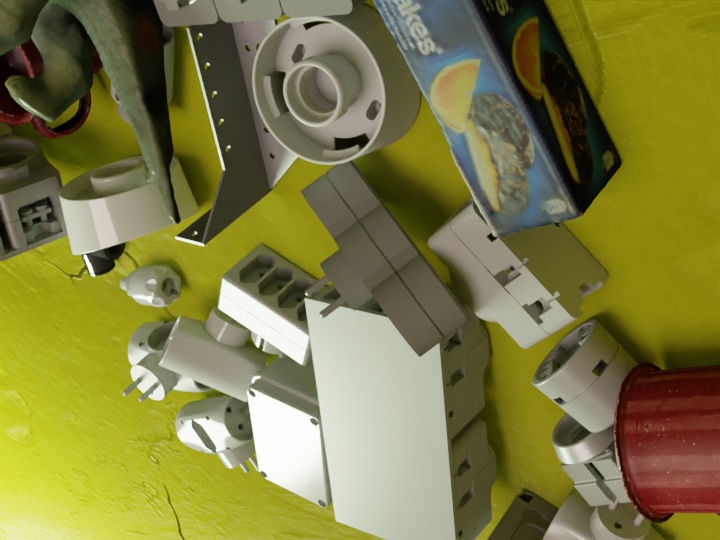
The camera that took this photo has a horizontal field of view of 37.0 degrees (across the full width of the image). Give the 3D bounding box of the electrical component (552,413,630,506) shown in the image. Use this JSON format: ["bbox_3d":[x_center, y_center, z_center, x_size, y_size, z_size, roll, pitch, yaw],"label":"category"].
[{"bbox_3d":[0.156,0.118,0.694,0.066,0.048,0.055,-22,115,48],"label":"electrical component"}]

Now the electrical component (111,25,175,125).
[{"bbox_3d":[-0.152,-0.132,0.749,0.043,0.043,0.081,30,138,18],"label":"electrical component"}]

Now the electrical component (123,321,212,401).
[{"bbox_3d":[-0.168,0.083,0.915,0.077,0.079,0.044,13,131,32],"label":"electrical component"}]

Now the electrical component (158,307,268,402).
[{"bbox_3d":[-0.110,0.056,0.861,0.077,0.043,0.079,25,102,-11],"label":"electrical component"}]

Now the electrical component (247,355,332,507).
[{"bbox_3d":[-0.041,0.125,0.859,0.078,0.057,0.113,21,134,27],"label":"electrical component"}]

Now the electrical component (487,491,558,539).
[{"bbox_3d":[0.116,0.226,0.766,0.078,0.113,0.057,30,135,17],"label":"electrical component"}]

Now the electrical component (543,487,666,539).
[{"bbox_3d":[0.173,0.176,0.729,0.077,0.044,0.079,30,138,18],"label":"electrical component"}]

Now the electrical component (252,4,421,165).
[{"bbox_3d":[-0.014,-0.113,0.650,0.099,0.064,0.099,13,119,24],"label":"electrical component"}]

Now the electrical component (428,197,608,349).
[{"bbox_3d":[0.091,-0.004,0.642,0.089,0.050,0.056,47,139,-2],"label":"electrical component"}]

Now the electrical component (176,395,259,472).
[{"bbox_3d":[-0.115,0.148,0.952,0.077,0.043,0.079,-16,111,47],"label":"electrical component"}]

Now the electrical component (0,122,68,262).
[{"bbox_3d":[-0.315,-0.073,0.847,0.186,0.105,0.060,35,140,44],"label":"electrical component"}]

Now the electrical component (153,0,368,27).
[{"bbox_3d":[-0.062,-0.191,0.607,0.150,0.062,0.089,6,127,37],"label":"electrical component"}]

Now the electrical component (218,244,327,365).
[{"bbox_3d":[-0.061,0.038,0.811,0.083,0.047,0.075,33,138,15],"label":"electrical component"}]

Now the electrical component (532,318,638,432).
[{"bbox_3d":[0.141,0.065,0.656,0.047,0.055,0.055,43,140,-2],"label":"electrical component"}]

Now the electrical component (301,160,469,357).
[{"bbox_3d":[0.000,0.000,0.667,0.138,0.074,0.052,55,-177,30],"label":"electrical component"}]

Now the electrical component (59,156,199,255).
[{"bbox_3d":[-0.172,-0.046,0.799,0.099,0.099,0.064,6,120,37],"label":"electrical component"}]

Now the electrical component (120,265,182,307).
[{"bbox_3d":[-0.179,0.013,0.901,0.061,0.035,0.035,2,124,43],"label":"electrical component"}]

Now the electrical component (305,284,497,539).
[{"bbox_3d":[0.032,0.100,0.754,0.105,0.060,0.186,12,120,34],"label":"electrical component"}]
